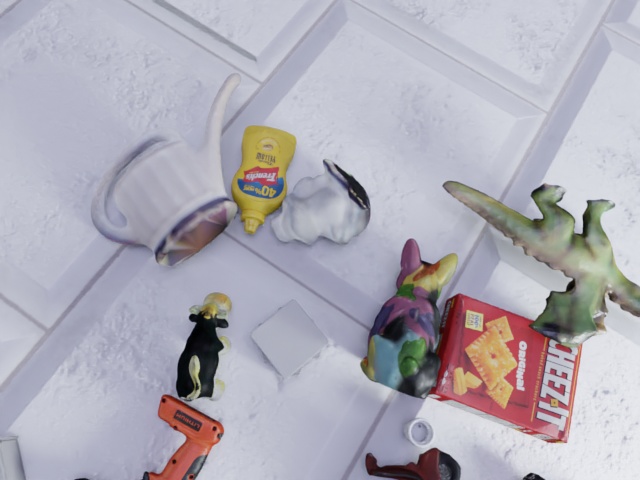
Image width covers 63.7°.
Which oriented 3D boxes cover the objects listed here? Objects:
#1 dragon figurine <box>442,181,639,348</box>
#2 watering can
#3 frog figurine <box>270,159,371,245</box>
[{"bbox_3d":[0.386,0.047,0.831,0.410,0.119,0.248,13,59,-1],"label":"dragon figurine"},{"bbox_3d":[-0.217,-0.105,0.846,0.347,0.103,0.226,-40,76,1],"label":"watering can"},{"bbox_3d":[0.003,-0.044,0.877,0.158,0.124,0.137,-43,88,19],"label":"frog figurine"}]
